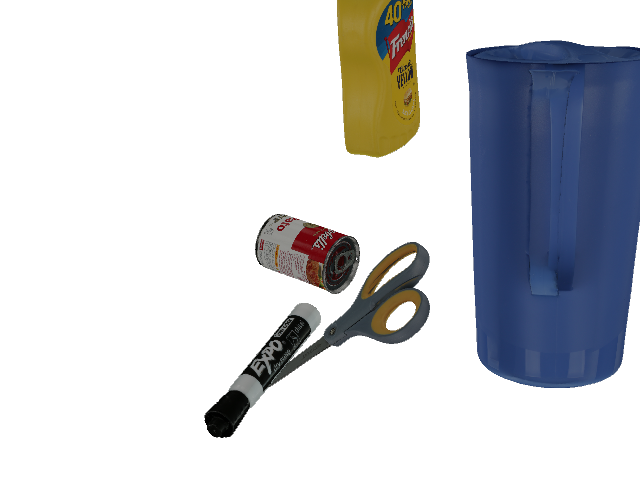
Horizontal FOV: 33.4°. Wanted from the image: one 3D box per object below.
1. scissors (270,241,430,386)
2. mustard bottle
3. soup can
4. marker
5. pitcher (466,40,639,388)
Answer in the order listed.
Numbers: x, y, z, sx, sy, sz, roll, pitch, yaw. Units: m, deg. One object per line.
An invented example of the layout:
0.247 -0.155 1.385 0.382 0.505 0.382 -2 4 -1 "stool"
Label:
0.024 0.085 0.895 0.016 0.202 0.096 32 19 -31 "scissors"
0.049 -0.175 0.911 0.058 0.192 0.096 11 34 27 "mustard bottle"
-0.015 0.014 1.220 0.102 0.068 0.068 19 11 33 "soup can"
-0.033 0.075 0.628 0.020 0.020 0.121 0 28 29 "marker"
0.167 -0.019 0.767 0.149 0.243 0.145 -10 17 -29 "pitcher"
